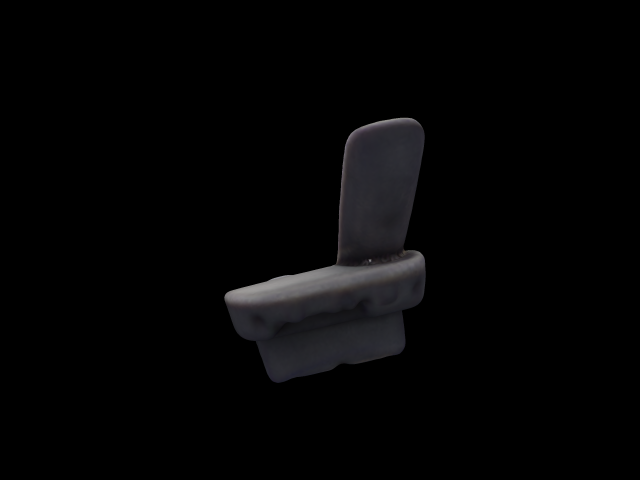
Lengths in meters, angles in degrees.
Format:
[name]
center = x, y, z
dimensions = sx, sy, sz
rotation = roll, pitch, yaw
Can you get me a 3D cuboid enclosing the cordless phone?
[cordless phone]
center = 0.004, 0.001, 0.400
dimensions = 0.148, 0.185, 0.094
rotation = -14, 42, -16
